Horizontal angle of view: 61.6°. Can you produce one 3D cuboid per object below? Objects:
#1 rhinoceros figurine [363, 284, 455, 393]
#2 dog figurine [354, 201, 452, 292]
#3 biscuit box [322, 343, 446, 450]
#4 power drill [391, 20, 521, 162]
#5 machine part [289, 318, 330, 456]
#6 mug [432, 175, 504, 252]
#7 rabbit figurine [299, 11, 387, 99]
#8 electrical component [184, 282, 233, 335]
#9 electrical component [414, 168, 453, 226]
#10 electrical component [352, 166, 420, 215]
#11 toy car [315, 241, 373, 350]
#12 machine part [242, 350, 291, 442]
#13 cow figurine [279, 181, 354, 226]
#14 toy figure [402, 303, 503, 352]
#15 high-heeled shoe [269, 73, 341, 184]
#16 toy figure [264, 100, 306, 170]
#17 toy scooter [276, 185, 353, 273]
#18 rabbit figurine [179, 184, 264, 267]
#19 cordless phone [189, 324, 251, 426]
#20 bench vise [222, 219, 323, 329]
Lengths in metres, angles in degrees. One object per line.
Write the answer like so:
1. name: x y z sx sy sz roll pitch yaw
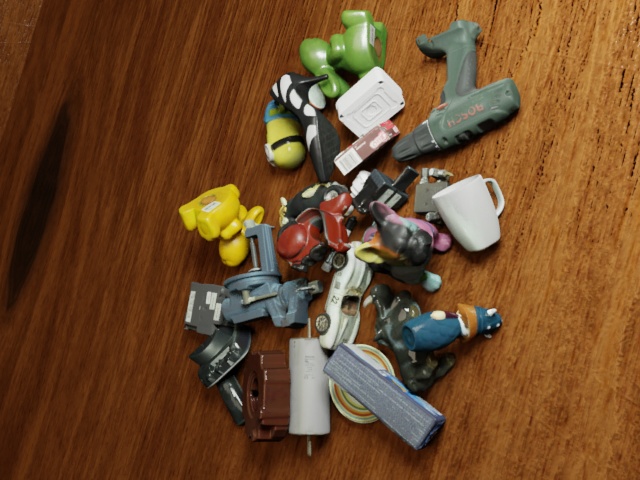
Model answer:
1. rhinoceros figurine: 0.142 0.154 0.890 0.112 0.073 0.190 -44 56 35
2. dog figurine: 0.110 0.002 0.855 0.192 0.219 0.108 21 89 40
3. biscuit box: 0.102 0.251 0.875 0.203 0.059 0.062 35 96 29
4. power drill: 0.215 -0.257 0.926 0.232 0.086 0.207 -15 66 34
5. machine part: -0.019 0.265 0.983 0.079 0.079 0.243 -10 72 37
6. mug: 0.244 -0.042 0.845 0.107 0.109 0.081 65 157 -6
7. rabbit figurine: 0.041 -0.360 1.075 0.170 0.121 0.159 2 100 29
8. electrical component: -0.239 0.157 1.204 0.134 0.058 0.115 5 84 40
9. electrical component: 0.195 -0.076 0.916 0.078 0.045 0.102 6 82 39
10. electrical component: 0.118 -0.091 0.960 0.119 0.074 0.048 -52 41 22
11. toy car: 0.048 0.101 0.973 0.056 0.073 0.201 14 88 44
12. machine part: -0.105 0.291 1.015 0.179 0.056 0.179 -174 90 -70
13. cow figurine: -0.027 -0.064 1.060 0.167 0.098 0.068 -23 65 28
14. toy figure: 0.201 0.128 0.809 0.064 0.154 0.058 107 147 -55
15. high-heeled shoe: -0.042 -0.217 1.040 0.145 0.086 0.248 -10 71 33
16. toy figure: -0.077 -0.240 1.159 0.089 0.082 0.180 -13 68 38
17. toy scooter: -0.002 -0.003 0.960 0.184 0.075 0.135 -43 45 22
18. rabbit figurine: -0.204 -0.026 1.174 0.122 0.173 0.162 6 38 39
19. cordless phone: -0.177 0.281 1.121 0.146 0.088 0.184 -43 67 22
20. bench vise: -0.107 0.065 1.083 0.224 0.128 0.240 -21 70 31
